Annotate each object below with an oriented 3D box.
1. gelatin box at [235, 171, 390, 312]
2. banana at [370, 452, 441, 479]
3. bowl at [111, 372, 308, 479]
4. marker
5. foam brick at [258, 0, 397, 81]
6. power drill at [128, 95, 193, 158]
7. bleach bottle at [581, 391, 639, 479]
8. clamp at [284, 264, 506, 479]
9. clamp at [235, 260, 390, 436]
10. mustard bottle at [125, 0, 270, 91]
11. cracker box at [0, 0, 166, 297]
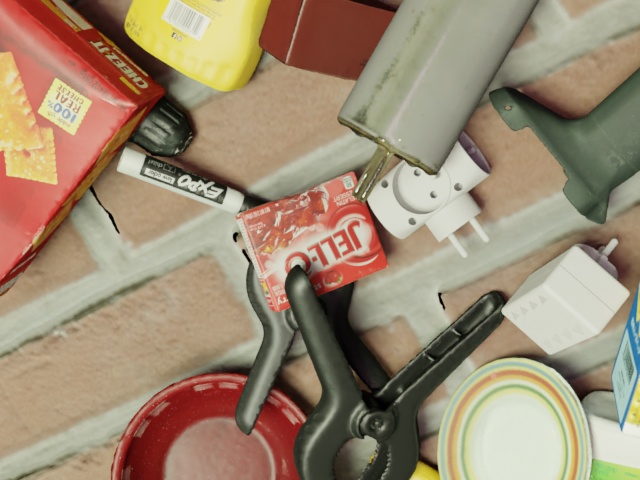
[{"bbox_3d":[-0.005,0.001,0.747,0.089,0.030,0.073,-21,93,-12],"label":"gelatin box"},{"bbox_3d":[0.111,0.235,0.799,0.070,0.037,0.198,-29,94,21],"label":"banana"},{"bbox_3d":[-0.076,0.181,0.813,0.162,0.055,0.162,1,84,-6],"label":"bowl"},{"bbox_3d":[-0.088,-0.037,0.779,0.121,0.020,0.020,21,110,-15],"label":"marker"},{"bbox_3d":[0.007,-0.140,0.712,0.078,0.051,0.053,9,111,-30],"label":"foam brick"},{"bbox_3d":[-0.211,-0.073,0.810,0.184,0.057,0.188,37,109,-2],"label":"power drill"},{"bbox_3d":[0.214,0.238,0.756,0.103,0.068,0.251,11,108,22],"label":"bleach bottle"},{"bbox_3d":[0.044,0.119,0.757,0.164,0.036,0.210,2,107,-17],"label":"clamp"},{"bbox_3d":[-0.001,0.057,0.782,0.120,0.039,0.171,0,95,-14],"label":"clamp"},{"bbox_3d":[-0.056,-0.206,0.731,0.096,0.058,0.192,33,110,12],"label":"mustard bottle"},{"bbox_3d":[-0.238,-0.075,0.744,0.164,0.072,0.214,42,110,-3],"label":"cracker box"}]
